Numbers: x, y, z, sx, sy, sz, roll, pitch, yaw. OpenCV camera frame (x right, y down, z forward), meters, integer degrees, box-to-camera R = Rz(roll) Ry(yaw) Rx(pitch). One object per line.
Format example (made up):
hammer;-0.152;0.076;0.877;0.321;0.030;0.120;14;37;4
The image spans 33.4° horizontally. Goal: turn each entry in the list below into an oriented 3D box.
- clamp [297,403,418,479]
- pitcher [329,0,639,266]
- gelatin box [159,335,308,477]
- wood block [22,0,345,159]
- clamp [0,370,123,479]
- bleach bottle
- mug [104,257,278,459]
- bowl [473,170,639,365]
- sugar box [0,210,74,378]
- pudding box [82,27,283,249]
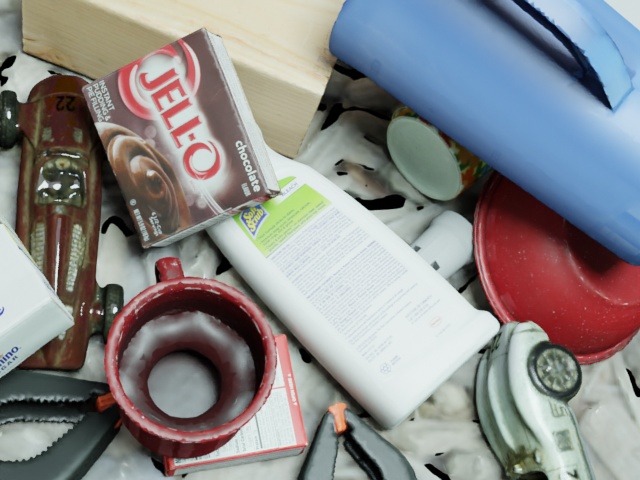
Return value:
clamp;0.023;0.186;0.644;0.120;0.039;0.171;-16;65;-26
pitcher;0.134;-0.099;0.641;0.243;0.145;0.149;40;37;9
gelatin box;-0.058;0.103;0.666;0.089;0.030;0.073;-8;69;-14
wood block;-0.090;-0.148;0.736;0.206;0.091;0.090;22;62;-3
clamp;-0.214;0.118;0.605;0.209;0.036;0.165;-22;58;-34
bleach bottle;-0.005;0.001;0.705;0.102;0.068;0.251;-39;78;-17
mug;-0.079;0.067;0.613;0.093;0.082;0.117;-12;70;-15
bowl;0.187;0.003;0.732;0.161;0.055;0.162;6;76;-25
sugar box;-0.228;0.007;0.627;0.093;0.048;0.176;-35;66;-8
pudding box;-0.085;-0.062;0.665;0.090;0.039;0.113;-23;87;15
